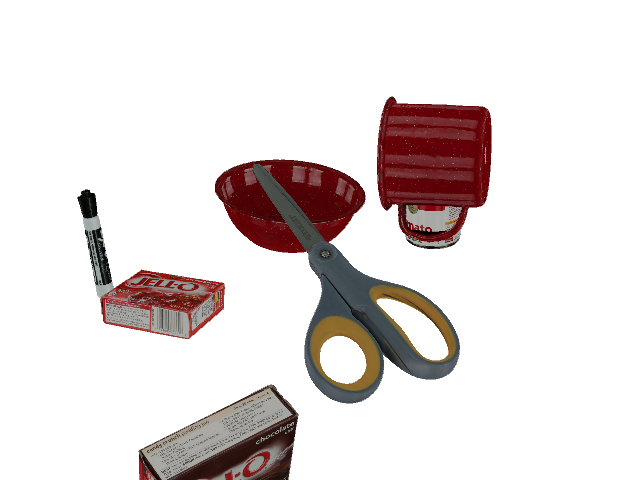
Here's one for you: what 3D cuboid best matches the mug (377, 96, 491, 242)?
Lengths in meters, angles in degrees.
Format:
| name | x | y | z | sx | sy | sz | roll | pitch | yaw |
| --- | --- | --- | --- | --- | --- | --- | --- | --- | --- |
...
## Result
| name | x | y | z | sx | sy | sz | roll | pitch | yaw |
| --- | --- | --- | --- | --- | --- | --- | --- | --- | --- |
| mug | 0.093 | -0.057 | 0.864 | 0.081 | 0.117 | 0.093 | 3 | -6 | 14 |

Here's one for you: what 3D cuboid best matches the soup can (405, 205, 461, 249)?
| name | x | y | z | sx | sy | sz | roll | pitch | yaw |
| --- | --- | --- | --- | --- | --- | --- | --- | --- | --- |
| soup can | 0.134 | -0.049 | 1.270 | 0.068 | 0.102 | 0.068 | -1 | 26 | 0 |

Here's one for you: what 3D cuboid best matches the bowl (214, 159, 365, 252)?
| name | x | y | z | sx | sy | sz | roll | pitch | yaw |
| --- | --- | --- | --- | --- | --- | --- | --- | --- | --- |
| bowl | -0.035 | -0.032 | 1.147 | 0.162 | 0.055 | 0.162 | 5 | 27 | -3 |

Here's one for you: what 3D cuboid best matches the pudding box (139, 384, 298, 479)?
| name | x | y | z | sx | sy | sz | roll | pitch | yaw |
| --- | --- | --- | --- | --- | --- | --- | --- | --- | --- |
| pudding box | -0.073 | 0.162 | 0.757 | 0.113 | 0.090 | 0.039 | -25 | 54 | -30 |

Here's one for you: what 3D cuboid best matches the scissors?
| name | x | y | z | sx | sy | sz | roll | pitch | yaw |
| --- | --- | --- | --- | --- | --- | --- | --- | --- | --- |
| scissors | -0.006 | 0.026 | 0.643 | 0.096 | 0.016 | 0.202 | -36 | 56 | -28 |

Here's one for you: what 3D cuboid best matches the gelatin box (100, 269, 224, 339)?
| name | x | y | z | sx | sy | sz | roll | pitch | yaw |
| --- | --- | --- | --- | --- | --- | --- | --- | --- | --- |
| gelatin box | -0.141 | 0.055 | 0.961 | 0.089 | 0.030 | 0.073 | 9 | 21 | 19 |

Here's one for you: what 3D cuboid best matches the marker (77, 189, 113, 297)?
| name | x | y | z | sx | sy | sz | roll | pitch | yaw |
| --- | --- | --- | --- | --- | --- | --- | --- | --- | --- |
| marker | -0.241 | 0.004 | 1.148 | 0.020 | 0.121 | 0.020 | -6 | 21 | 2 |
